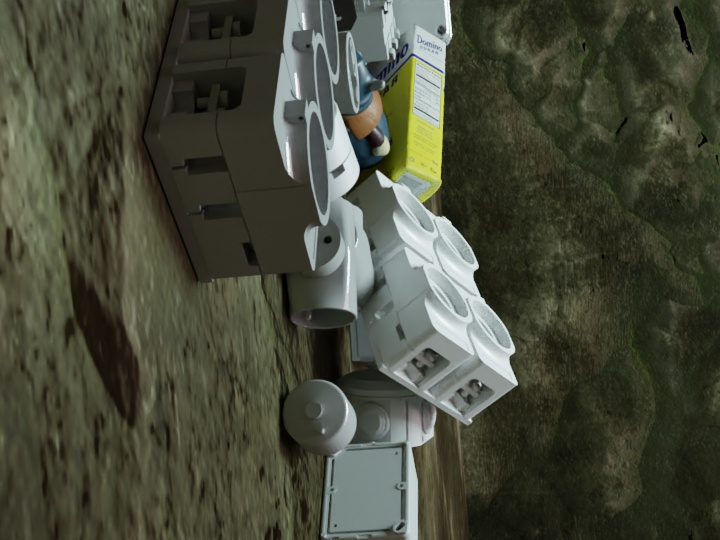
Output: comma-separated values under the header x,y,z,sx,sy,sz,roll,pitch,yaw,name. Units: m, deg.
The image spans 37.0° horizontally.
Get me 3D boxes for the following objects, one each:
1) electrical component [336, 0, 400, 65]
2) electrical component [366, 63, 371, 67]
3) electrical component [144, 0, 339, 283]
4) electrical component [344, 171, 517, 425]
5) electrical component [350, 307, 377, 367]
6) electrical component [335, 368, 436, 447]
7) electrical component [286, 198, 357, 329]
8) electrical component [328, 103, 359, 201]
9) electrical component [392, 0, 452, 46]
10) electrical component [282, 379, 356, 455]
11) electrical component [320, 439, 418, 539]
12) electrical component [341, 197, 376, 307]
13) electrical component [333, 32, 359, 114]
x,y,z,sx,sy,sz,roll,pitch,yaw,name
-0.001,-0.211,0.931,0.121,0.063,0.078,-78,162,-65,electrical component
0.020,-0.166,1.122,0.099,0.048,0.099,-85,168,-52,electrical component
-0.047,-0.080,0.504,0.089,0.062,0.150,77,11,-46,electrical component
0.050,0.015,0.841,0.105,0.060,0.186,35,25,-37,electrical component
0.031,0.044,1.022,0.150,0.062,0.089,44,42,-79,electrical component
0.021,0.107,0.842,0.080,0.080,0.051,-35,124,-81,electrical component
-0.027,-0.011,0.682,0.079,0.043,0.077,67,20,-68,electrical component
-0.032,-0.073,0.646,0.055,0.055,0.047,-87,166,-47,electrical component
0.029,-0.264,1.025,0.056,0.109,0.108,-48,133,-83,electrical component
-0.022,0.095,0.665,0.078,0.040,0.040,67,20,-67,electrical component
0.009,0.168,0.774,0.096,0.062,0.061,-87,169,-47,electrical component
-0.016,-0.022,0.774,0.077,0.043,0.079,67,20,-63,electrical component
-0.028,-0.133,0.738,0.055,0.047,0.055,-4,90,-83,electrical component
